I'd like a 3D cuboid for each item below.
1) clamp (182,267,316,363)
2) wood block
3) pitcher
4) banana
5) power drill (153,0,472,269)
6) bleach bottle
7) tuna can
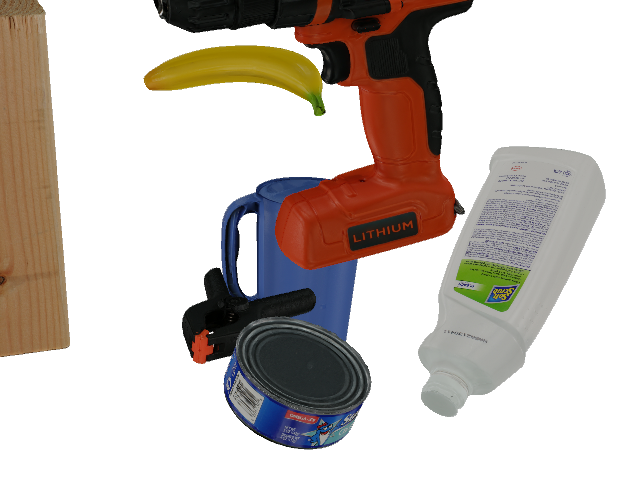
[{"bbox_3d":[-0.092,0.069,1.042,0.120,0.039,0.171,10,18,25],"label":"clamp"},{"bbox_3d":[-0.207,-0.040,0.642,0.090,0.206,0.090,-6,24,-18],"label":"wood block"},{"bbox_3d":[-0.029,0.050,1.302,0.149,0.243,0.144,14,20,26],"label":"pitcher"},{"bbox_3d":[-0.078,-0.167,1.061,0.198,0.037,0.069,10,44,20],"label":"banana"},{"bbox_3d":[0.008,-0.079,0.569,0.184,0.188,0.057,-13,35,-16],"label":"power drill"},{"bbox_3d":[0.137,0.030,0.838,0.103,0.068,0.250,7,48,36],"label":"bleach bottle"},{"bbox_3d":[-0.015,0.086,0.648,0.086,0.034,0.086,16,30,-10],"label":"tuna can"}]
